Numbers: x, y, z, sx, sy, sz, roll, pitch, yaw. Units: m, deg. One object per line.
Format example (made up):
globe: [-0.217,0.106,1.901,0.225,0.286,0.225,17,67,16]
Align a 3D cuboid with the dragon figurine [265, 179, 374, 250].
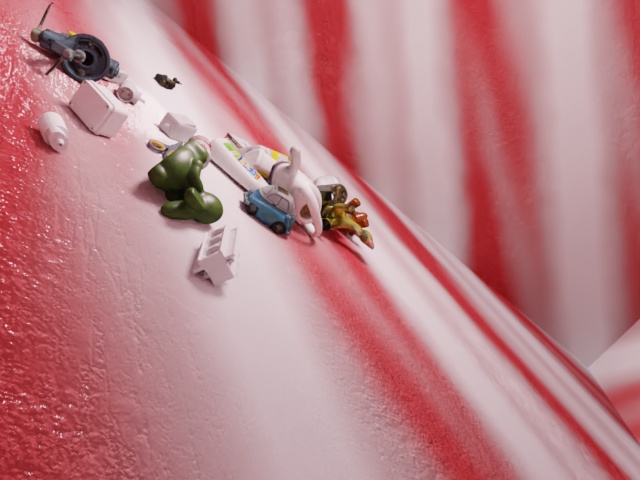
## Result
dragon figurine: [0.005,-0.086,1.710,0.413,0.123,0.240,30,-6,15]

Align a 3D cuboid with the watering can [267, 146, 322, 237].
watering can: [-0.070,-0.159,1.467,0.228,0.105,0.339,45,-22,44]

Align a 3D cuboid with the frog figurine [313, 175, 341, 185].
frog figurine: [0.022,-0.173,1.926,0.137,0.120,0.162,7,23,7]
